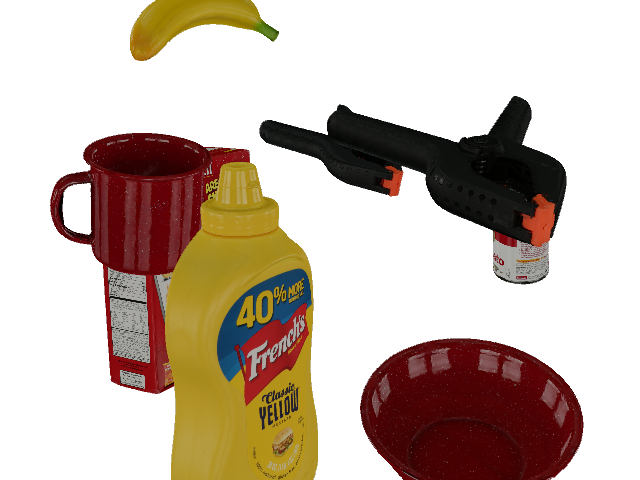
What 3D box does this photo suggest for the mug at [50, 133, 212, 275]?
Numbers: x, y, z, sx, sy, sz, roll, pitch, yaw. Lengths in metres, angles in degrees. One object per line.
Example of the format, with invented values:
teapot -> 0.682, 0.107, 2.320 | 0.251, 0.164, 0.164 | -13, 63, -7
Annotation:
mug -> -0.140, -0.025, 0.787 | 0.117, 0.081, 0.093 | -6, 27, -23

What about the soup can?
soup can -> 0.236, -0.009, 1.248 | 0.068, 0.102, 0.068 | -3, 30, 2

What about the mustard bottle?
mustard bottle -> -0.041, 0.053, 0.575 | 0.058, 0.192, 0.096 | 11, 20, 37

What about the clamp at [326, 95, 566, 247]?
clamp -> 0.099, -0.054, 0.744 | 0.164, 0.036, 0.210 | -4, 28, -9

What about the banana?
banana -> -0.119, -0.213, 1.022 | 0.070, 0.037, 0.197 | 45, 39, 19

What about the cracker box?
cracker box -> -0.140, 0.023, 1.057 | 0.072, 0.214, 0.163 | 6, 15, 31

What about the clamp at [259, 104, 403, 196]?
clamp -> 0.017, -0.095, 1.124 | 0.120, 0.039, 0.172 | -16, 36, -24

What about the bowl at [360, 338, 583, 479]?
bowl -> 0.110, 0.144, 0.793 | 0.162, 0.055, 0.162 | 0, 36, 0
